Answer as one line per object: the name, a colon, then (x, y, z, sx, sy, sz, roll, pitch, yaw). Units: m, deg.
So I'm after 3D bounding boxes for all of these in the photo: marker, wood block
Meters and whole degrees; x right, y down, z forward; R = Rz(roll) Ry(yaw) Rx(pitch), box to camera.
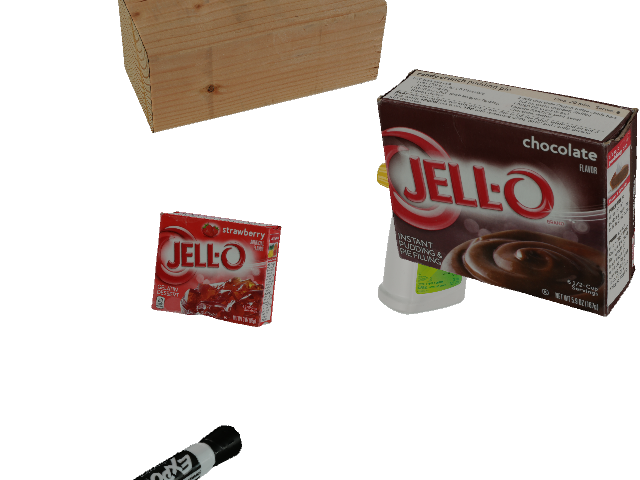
marker: (-0.080, 0.123, 0.551, 0.020, 0.020, 0.120, 0, 13, 32)
wood block: (-0.058, -0.174, 0.909, 0.205, 0.090, 0.091, -16, -35, -16)

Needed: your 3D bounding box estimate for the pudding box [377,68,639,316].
pudding box: (0.084, -0.024, 0.483, 0.114, 0.090, 0.039, 14, 43, 32)

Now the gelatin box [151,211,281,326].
gelatin box: (-0.077, 0.020, 0.782, 0.089, 0.073, 0.030, 8, 5, 18)

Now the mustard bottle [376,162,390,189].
mustard bottle: (0.135, -0.035, 0.843, 0.192, 0.058, 0.096, 13, 33, 25)

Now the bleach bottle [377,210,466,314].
bleach bottle: (0.123, -0.048, 1.194, 0.102, 0.251, 0.068, -9, 24, -28)
